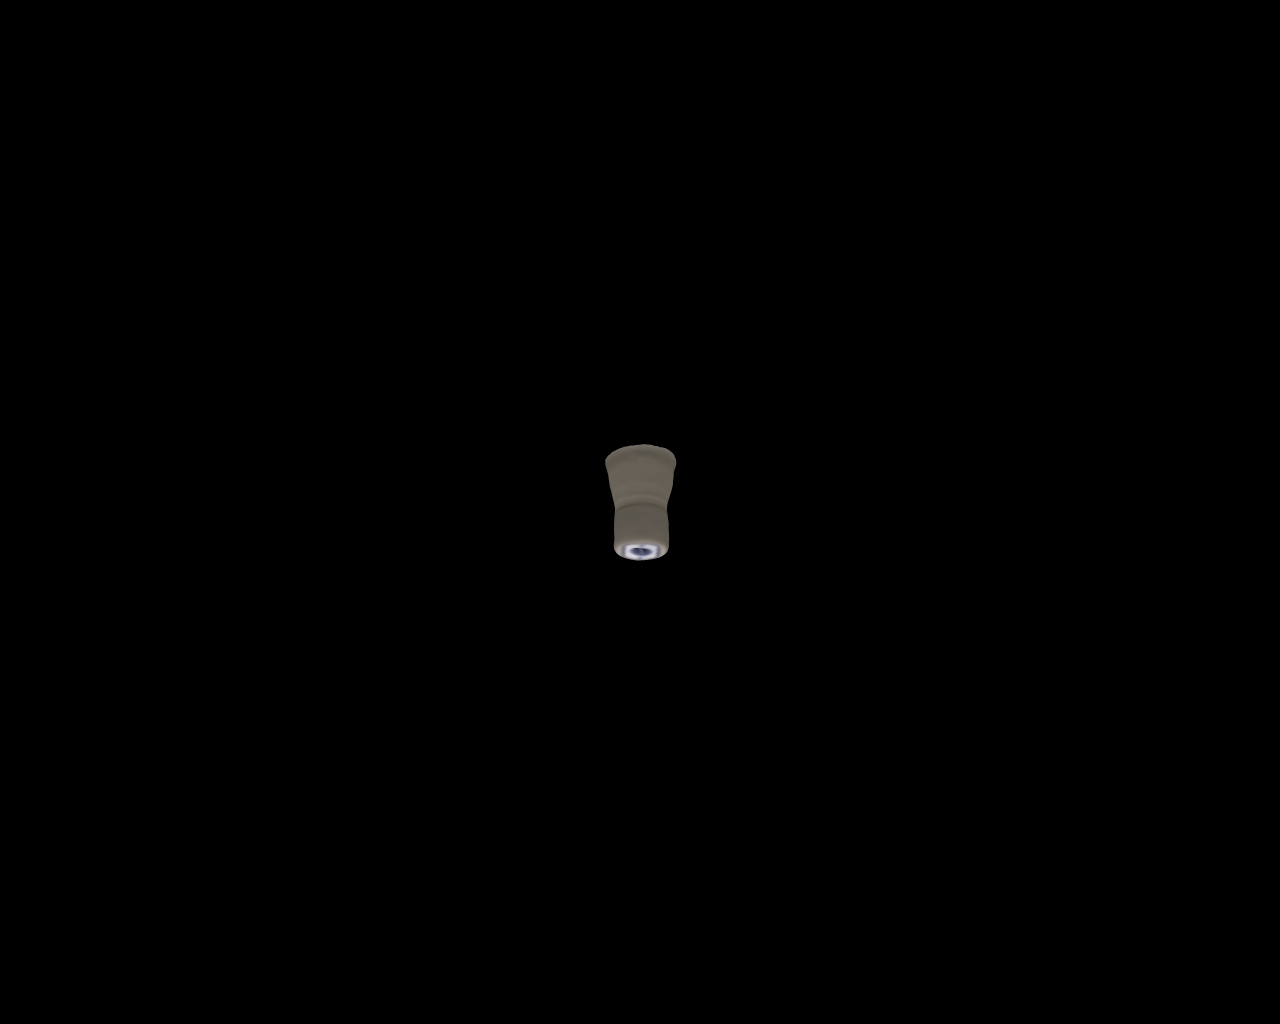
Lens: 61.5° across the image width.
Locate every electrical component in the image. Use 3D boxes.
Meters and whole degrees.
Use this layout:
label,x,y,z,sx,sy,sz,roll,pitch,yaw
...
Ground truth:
label,x,y,z,sx,sy,sz,roll,pitch,yaw
electrical component,0.001,-0.003,0.650,0.044,0.065,0.044,0,-25,0
